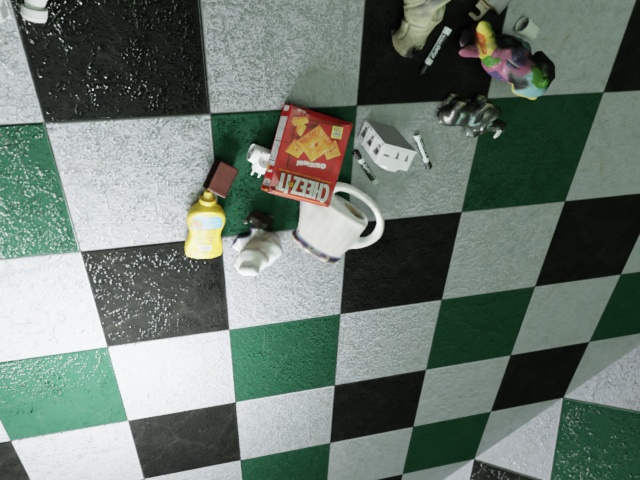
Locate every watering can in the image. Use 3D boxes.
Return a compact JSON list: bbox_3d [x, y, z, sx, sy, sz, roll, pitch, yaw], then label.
[{"bbox_3d":[0.004,-0.069,1.367,0.345,0.106,0.221,31,110,-18],"label":"watering can"}]

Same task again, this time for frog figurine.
[{"bbox_3d":[-0.162,0.045,1.353,0.137,0.163,0.120,-21,128,0],"label":"frog figurine"}]
